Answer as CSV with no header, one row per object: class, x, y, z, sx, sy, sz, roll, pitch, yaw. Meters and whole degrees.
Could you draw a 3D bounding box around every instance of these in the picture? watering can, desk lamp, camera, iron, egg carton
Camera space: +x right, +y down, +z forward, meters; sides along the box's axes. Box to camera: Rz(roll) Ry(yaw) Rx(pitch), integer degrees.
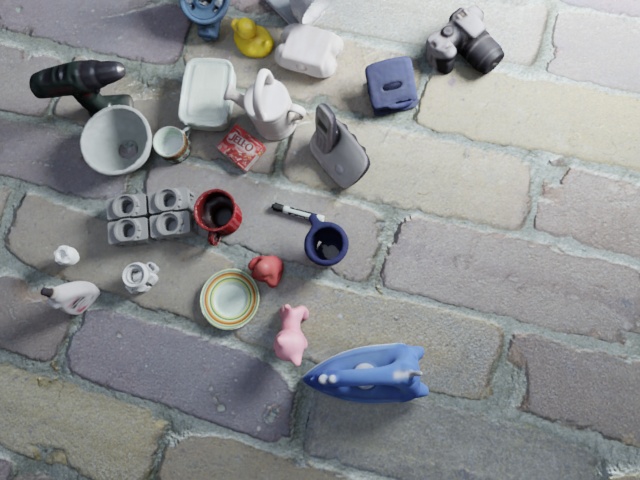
watering can,-0.120,-0.293,1.224,0.172,0.194,0.101,-7,78,6
desk lamp,-0.047,-0.551,1.255,0.118,0.213,0.203,-43,77,-2
camera,0.322,-0.422,1.244,0.143,0.101,0.136,-40,77,-2
iron,0.081,0.268,1.120,0.258,0.141,0.118,-7,78,6
egg carton,-0.026,-0.429,1.303,0.150,0.069,0.107,17,82,10

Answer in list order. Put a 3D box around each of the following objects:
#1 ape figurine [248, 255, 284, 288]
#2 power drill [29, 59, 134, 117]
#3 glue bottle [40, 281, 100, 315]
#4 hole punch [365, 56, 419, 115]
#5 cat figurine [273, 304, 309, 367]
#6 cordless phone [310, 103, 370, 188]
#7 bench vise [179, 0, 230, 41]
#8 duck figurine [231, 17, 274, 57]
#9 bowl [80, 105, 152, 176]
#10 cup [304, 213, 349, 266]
ape figurine,-0.116,0.063,1.207,0.076,0.092,0.078,-30,77,1
power drill,-0.501,-0.331,1.268,0.229,0.208,0.075,-3,79,6
glue bottle,-0.534,0.118,1.205,0.037,0.173,0.078,39,86,12
hole punch,0.158,-0.336,1.252,0.108,0.091,0.101,-13,78,4
cat figurine,-0.062,0.192,1.163,0.067,0.118,0.128,-3,79,7
cordless phone,0.037,-0.199,1.192,0.094,0.185,0.147,-41,77,-2
bench vise,-0.266,-0.589,1.284,0.121,0.220,0.207,-7,78,6
duck figurine,-0.159,-0.474,1.318,0.104,0.086,0.077,30,84,11
bowl,-0.453,-0.218,1.310,0.167,0.075,0.167,-1,79,7
cup,0.011,0.004,1.202,0.091,0.095,0.117,-28,77,1
